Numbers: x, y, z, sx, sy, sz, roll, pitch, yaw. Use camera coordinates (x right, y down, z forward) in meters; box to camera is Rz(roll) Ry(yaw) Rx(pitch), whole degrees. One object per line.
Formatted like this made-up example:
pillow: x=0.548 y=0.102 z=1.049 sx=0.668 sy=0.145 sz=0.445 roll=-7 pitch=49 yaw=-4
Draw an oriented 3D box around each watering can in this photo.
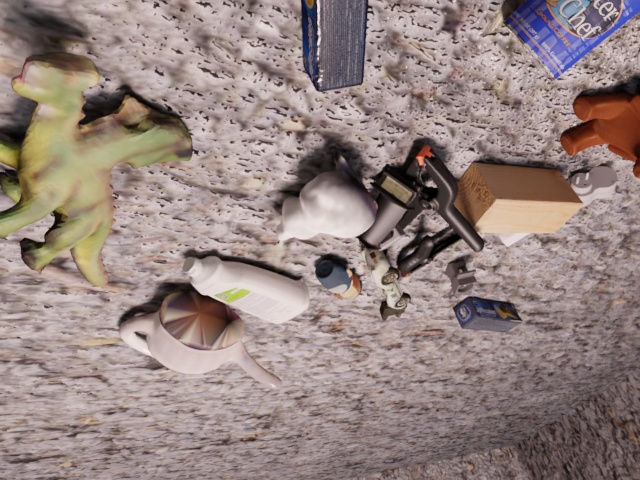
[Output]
watering can: x=-0.203 y=0.201 z=0.984 sx=0.346 sy=0.106 sz=0.220 roll=20 pitch=141 yaw=-15

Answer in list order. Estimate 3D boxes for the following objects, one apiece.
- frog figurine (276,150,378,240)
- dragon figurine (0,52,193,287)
frog figurine: x=0.002 y=-0.040 z=0.793 sx=0.159 sy=0.124 sz=0.136 roll=-38 pitch=161 yaw=5
dragon figurine: x=-0.271 y=-0.074 z=0.648 sx=0.243 sy=0.124 sz=0.402 roll=-25 pitch=154 yaw=-6
